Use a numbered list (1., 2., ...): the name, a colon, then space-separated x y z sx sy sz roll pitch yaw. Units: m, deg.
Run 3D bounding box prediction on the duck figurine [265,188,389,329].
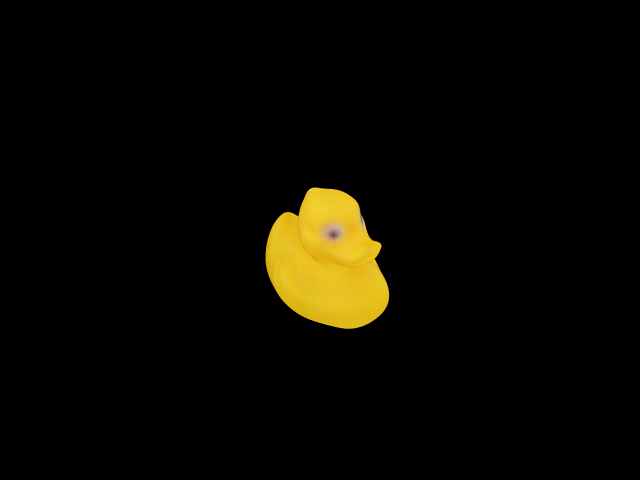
1. duck figurine: 0.004 0.001 0.400 0.078 0.086 0.104 -30 49 -31
